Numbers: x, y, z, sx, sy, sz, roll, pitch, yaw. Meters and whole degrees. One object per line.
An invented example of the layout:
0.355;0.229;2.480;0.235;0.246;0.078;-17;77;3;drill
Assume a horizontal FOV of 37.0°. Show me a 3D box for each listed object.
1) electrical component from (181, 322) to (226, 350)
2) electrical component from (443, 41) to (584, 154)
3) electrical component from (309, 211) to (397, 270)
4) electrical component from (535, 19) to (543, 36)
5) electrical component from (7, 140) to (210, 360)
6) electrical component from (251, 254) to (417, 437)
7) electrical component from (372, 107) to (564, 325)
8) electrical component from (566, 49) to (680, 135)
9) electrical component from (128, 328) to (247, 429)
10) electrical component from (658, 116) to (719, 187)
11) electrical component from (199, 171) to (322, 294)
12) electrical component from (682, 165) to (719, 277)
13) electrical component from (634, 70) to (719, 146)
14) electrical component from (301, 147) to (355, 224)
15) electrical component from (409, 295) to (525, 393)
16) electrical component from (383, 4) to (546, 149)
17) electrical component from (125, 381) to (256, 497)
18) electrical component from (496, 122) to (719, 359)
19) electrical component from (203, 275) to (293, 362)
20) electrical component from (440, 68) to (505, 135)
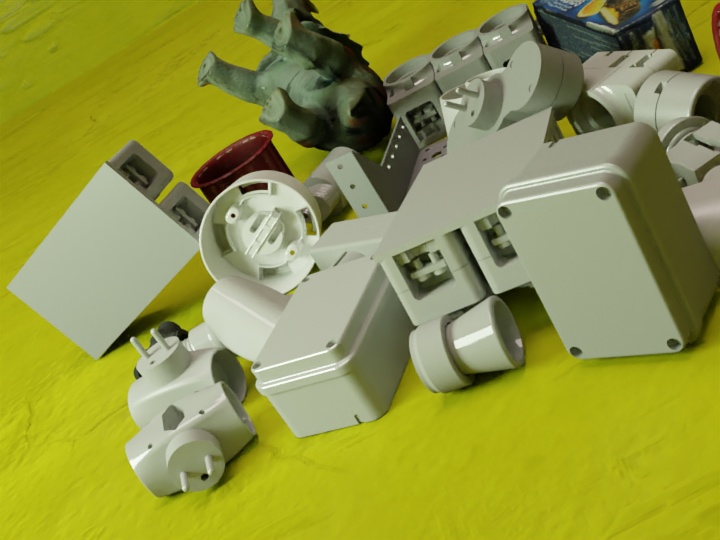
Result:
-0.125;0.062;0.853;0.061;0.035;0.035;-30;23;13;electrical component
0.101;-0.124;0.819;0.138;0.074;0.052;136;139;-55;electrical component
0.000;0.000;0.799;0.083;0.047;0.075;-8;33;45;electrical component
0.197;-0.255;1.064;0.078;0.040;0.040;-46;26;-28;electrical component
-0.220;-0.017;0.969;0.186;0.105;0.060;-42;12;33;electrical component
-0.013;0.047;0.710;0.078;0.057;0.113;-18;27;31;electrical component
0.087;-0.037;0.715;0.105;0.060;0.186;-23;16;22;electrical component
0.194;-0.127;0.801;0.056;0.050;0.089;-39;24;-16;electrical component
-0.136;0.075;0.782;0.077;0.079;0.044;-22;26;23;electrical component
0.213;-0.067;0.666;0.066;0.048;0.055;-34;31;-5;electrical component
-0.081;-0.032;0.907;0.099;0.099;0.064;-26;18;16;electrical component
0.207;-0.033;0.606;0.077;0.044;0.079;-10;32;42;electrical component
0.220;-0.105;0.721;0.055;0.055;0.047;-41;28;-18;electrical component
-0.029;-0.073;0.985;0.043;0.043;0.081;-10;32;42;electrical component
0.063;0.045;0.634;0.055;0.045;0.045;-23;25;22;electrical component
0.103;-0.187;1.019;0.150;0.061;0.089;-25;24;17;electrical component
-0.109;0.119;0.707;0.077;0.043;0.079;-33;23;-1;electrical component
0.132;-0.012;0.572;0.078;0.113;0.057;-9;30;42;electrical component
-0.062;0.037;0.794;0.077;0.043;0.079;29;22;38;electrical component
0.119;-0.138;0.932;0.099;0.064;0.099;-19;16;6;electrical component
